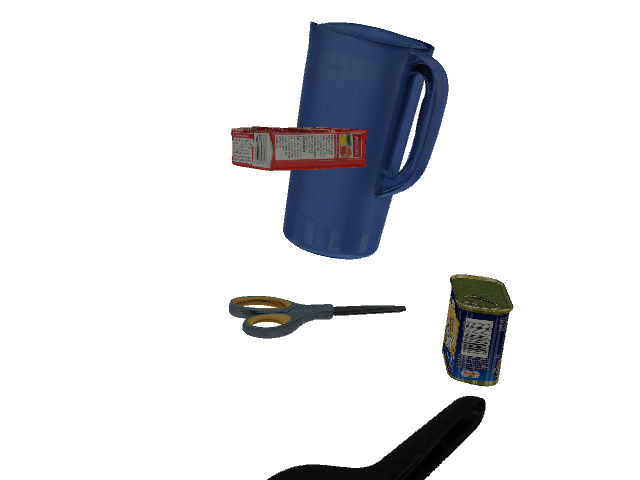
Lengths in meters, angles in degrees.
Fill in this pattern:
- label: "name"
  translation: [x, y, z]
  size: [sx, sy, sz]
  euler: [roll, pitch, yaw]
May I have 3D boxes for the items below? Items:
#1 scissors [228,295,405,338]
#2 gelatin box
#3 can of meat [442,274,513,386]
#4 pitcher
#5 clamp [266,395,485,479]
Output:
- label: "scissors"
  translation: [-0.003, 0.087, 1.189]
  size: [0.201, 0.016, 0.096]
  euler: [4, 22, 0]
- label: "gelatin box"
  translation: [-0.017, -0.068, 0.770]
  size: [0.073, 0.030, 0.089]
  euler: [-3, 8, -22]
- label: "can of meat"
  translation: [0.158, 0.091, 1.089]
  size: [0.057, 0.084, 0.102]
  euler: [7, 16, 0]
- label: "pitcher"
  translation: [0.040, -0.104, 1.138]
  size: [0.145, 0.243, 0.149]
  euler: [10, 17, -5]
- label: "clamp"
  translation: [0.030, 0.158, 0.636]
  size: [0.210, 0.036, 0.164]
  euler: [-6, 30, -3]
